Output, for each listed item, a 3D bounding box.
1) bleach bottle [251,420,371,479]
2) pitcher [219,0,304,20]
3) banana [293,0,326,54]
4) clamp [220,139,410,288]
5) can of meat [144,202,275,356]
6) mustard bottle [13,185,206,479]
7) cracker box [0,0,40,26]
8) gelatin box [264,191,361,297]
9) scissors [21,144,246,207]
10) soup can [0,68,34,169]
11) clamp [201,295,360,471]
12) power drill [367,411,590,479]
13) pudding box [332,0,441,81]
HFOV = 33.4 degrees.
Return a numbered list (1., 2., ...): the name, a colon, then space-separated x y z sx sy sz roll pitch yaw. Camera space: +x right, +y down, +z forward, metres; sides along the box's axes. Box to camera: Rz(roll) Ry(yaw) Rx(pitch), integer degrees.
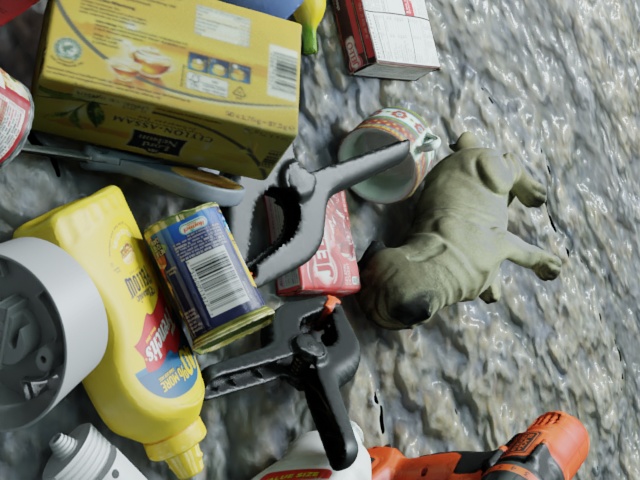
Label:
1. bleach bottle: -0.036 0.202 0.716 0.250 0.103 0.068 -47 126 -55
2. pitcher: -0.118 -0.246 0.761 0.242 0.145 0.149 42 36 -28
3. banana: -0.052 -0.245 0.896 0.197 0.037 0.069 41 48 -33
4. clamp: -0.029 -0.054 0.812 0.164 0.036 0.209 45 61 -21
5. can of meat: -0.073 0.026 0.711 0.102 0.057 0.084 108 -43 -82
6. mustard bottle: -0.121 0.065 0.679 0.191 0.058 0.096 67 17 -9
7. cracker box: -0.207 -0.185 0.549 0.164 0.214 0.072 31 54 -40
8. gelatin box: -0.006 0.001 0.865 0.073 0.030 0.089 4 73 -48
9. scissors: -0.130 -0.046 0.704 0.201 0.096 0.016 -3 117 -52
10. soup can: -0.217 -0.085 0.593 0.102 0.069 0.068 43 44 -58
11. clamp: -0.023 0.089 0.782 0.120 0.039 0.171 29 27 -10
12. power drill: 0.089 0.191 0.781 0.184 0.188 0.057 -27 99 -52
13. pudding box: 0.063 -0.202 1.017 0.113 0.039 0.090 -6 81 -49
